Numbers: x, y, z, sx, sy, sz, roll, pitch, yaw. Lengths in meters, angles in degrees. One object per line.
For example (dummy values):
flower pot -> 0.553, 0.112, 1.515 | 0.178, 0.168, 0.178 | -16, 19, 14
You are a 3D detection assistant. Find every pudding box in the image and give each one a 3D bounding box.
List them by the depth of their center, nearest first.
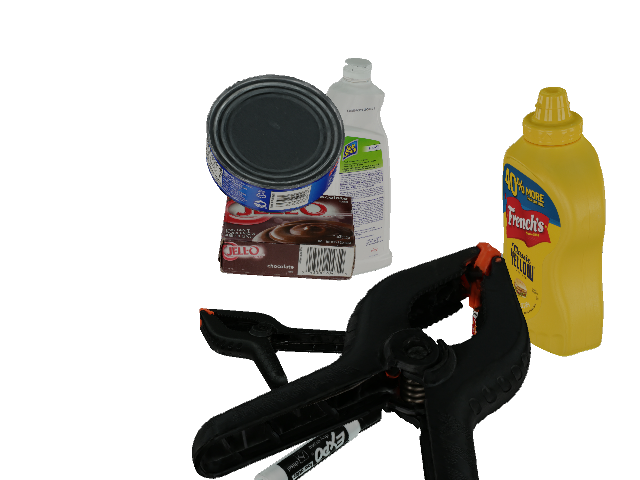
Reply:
pudding box -> -0.028, -0.006, 0.913 | 0.113, 0.039, 0.090 | 5, 31, -4

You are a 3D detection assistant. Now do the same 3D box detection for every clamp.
clamp -> 0.045, 0.065, 0.437 | 0.120, 0.039, 0.171 | 32, 52, 22
clamp -> -0.068, 0.122, 1.246 | 0.210, 0.036, 0.164 | 13, 22, 29

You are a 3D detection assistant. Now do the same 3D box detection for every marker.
marker -> 0.002, 0.145, 0.758 | 0.020, 0.020, 0.120 | 0, 20, 46

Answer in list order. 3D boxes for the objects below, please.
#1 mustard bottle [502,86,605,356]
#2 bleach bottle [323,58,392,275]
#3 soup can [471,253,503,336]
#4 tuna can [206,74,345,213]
mustard bottle -> 0.168, -0.018, 0.774 | 0.058, 0.192, 0.096 | -13, 28, -15
bleach bottle -> 0.041, -0.085, 1.224 | 0.102, 0.251, 0.068 | -13, 31, -30
soup can -> 0.228, 0.076, 1.350 | 0.068, 0.102, 0.068 | 1, 22, 0
tuna can -> -0.029, -0.060, 0.669 | 0.086, 0.086, 0.034 | 0, -30, -8
